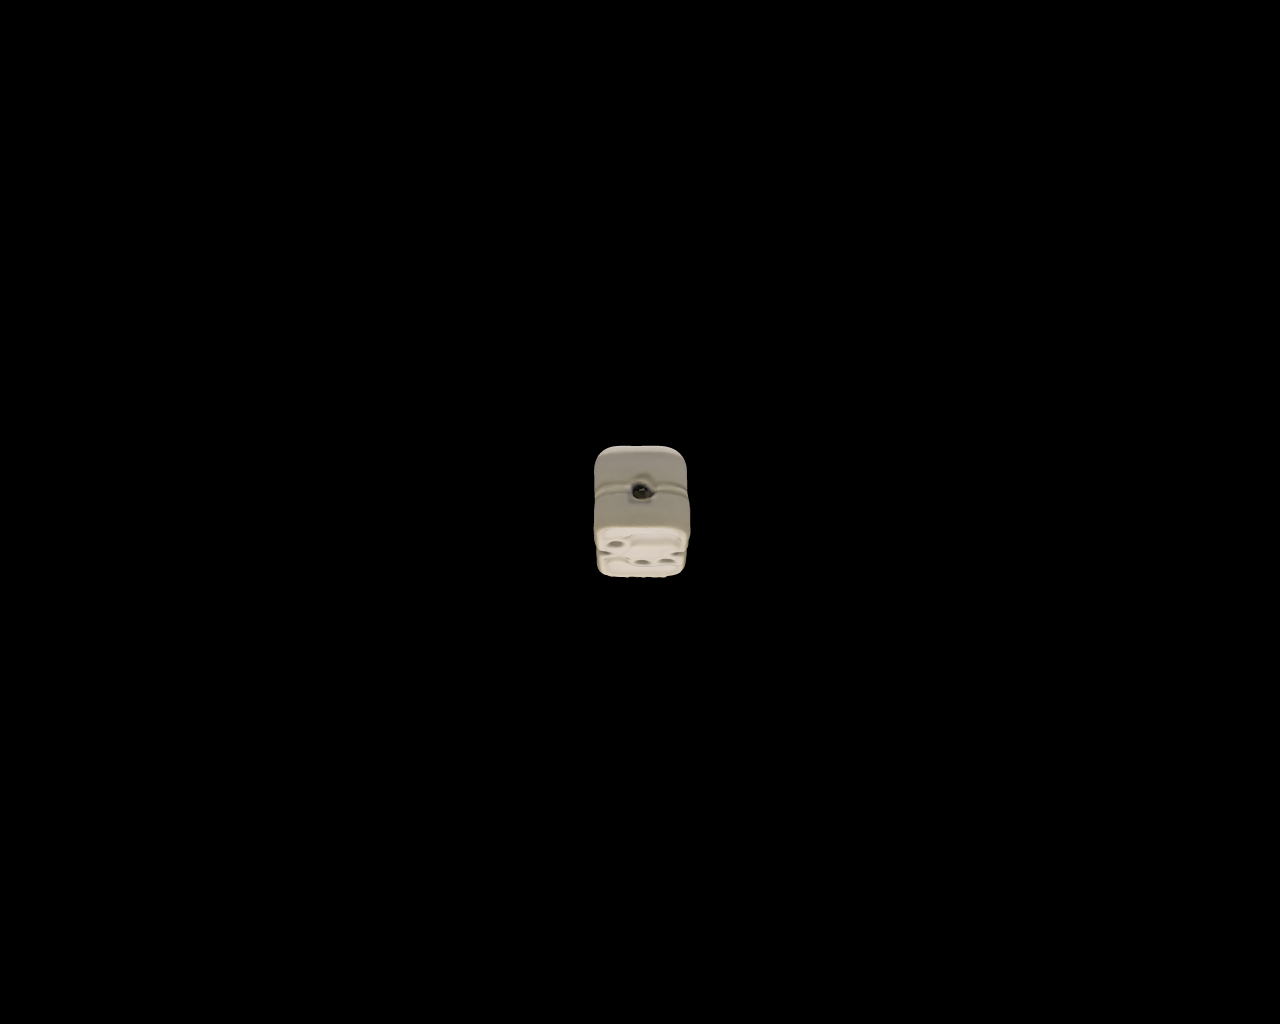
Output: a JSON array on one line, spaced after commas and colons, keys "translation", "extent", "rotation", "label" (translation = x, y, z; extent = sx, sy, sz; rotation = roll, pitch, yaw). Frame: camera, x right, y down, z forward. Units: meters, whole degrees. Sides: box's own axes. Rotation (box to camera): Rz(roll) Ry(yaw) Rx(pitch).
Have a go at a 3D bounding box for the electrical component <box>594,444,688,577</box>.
[{"translation": [0.001, -0.003, 0.650], "extent": [0.054, 0.059, 0.095], "rotation": [0, -21, 0], "label": "electrical component"}]
